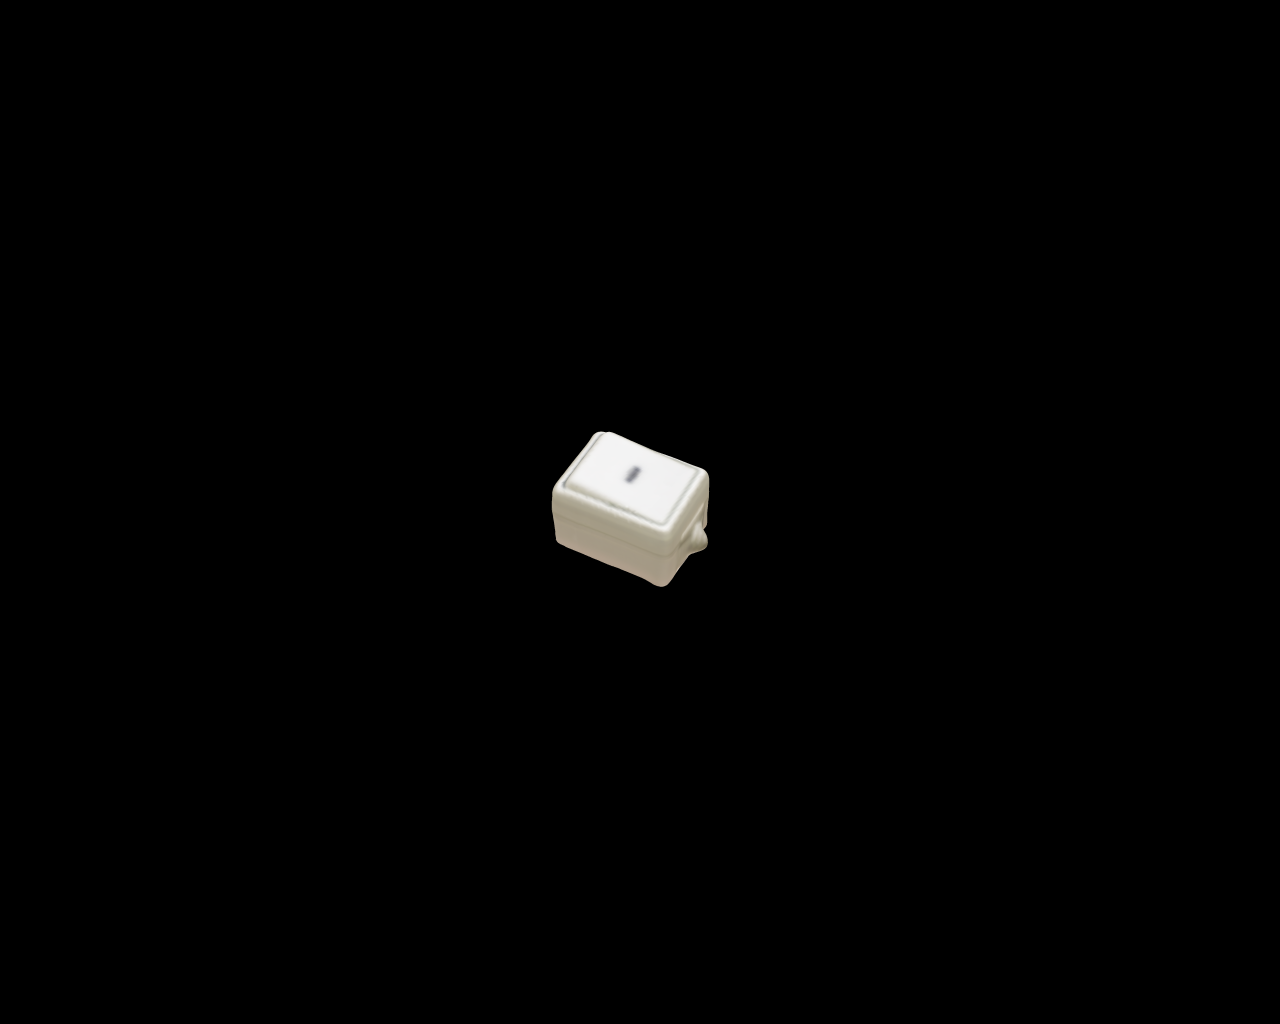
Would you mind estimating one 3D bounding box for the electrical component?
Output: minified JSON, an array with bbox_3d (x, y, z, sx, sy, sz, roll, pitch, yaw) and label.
[{"bbox_3d":[0.001,-0.003,0.650,0.096,0.062,0.061,22,-38,18],"label":"electrical component"}]
